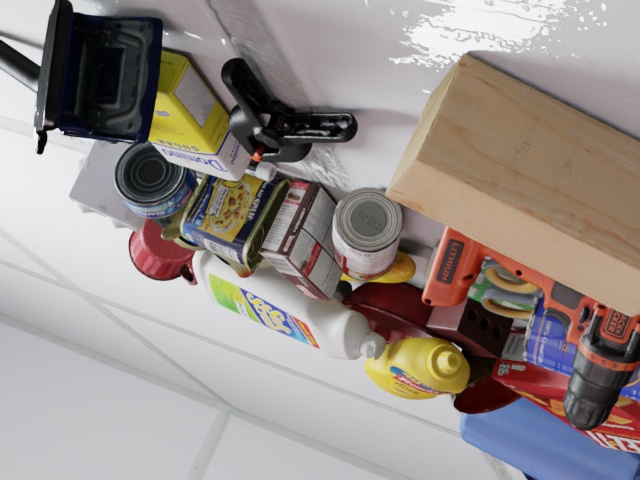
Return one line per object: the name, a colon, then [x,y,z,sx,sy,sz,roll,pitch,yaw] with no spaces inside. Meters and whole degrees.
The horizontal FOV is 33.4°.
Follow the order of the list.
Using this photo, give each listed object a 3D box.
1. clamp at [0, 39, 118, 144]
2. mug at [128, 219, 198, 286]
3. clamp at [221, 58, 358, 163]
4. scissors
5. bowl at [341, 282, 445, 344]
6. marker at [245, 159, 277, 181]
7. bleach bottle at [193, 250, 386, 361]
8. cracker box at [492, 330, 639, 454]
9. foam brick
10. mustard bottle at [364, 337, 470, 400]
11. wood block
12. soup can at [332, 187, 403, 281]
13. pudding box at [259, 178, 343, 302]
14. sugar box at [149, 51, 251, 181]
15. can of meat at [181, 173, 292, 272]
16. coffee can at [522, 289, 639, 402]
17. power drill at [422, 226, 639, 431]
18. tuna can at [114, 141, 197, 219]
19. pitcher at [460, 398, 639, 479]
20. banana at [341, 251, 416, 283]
clamp: [-0.256,-0.143,1.061,0.164,0.036,0.210,37,175,-34]
mug: [-0.195,0.011,1.407,0.117,0.093,0.082,55,158,3]
clamp: [-0.030,-0.098,0.931,0.120,0.039,0.171,30,168,3]
scissors: [0.245,0.051,1.038,0.202,0.016,0.096,-1,137,36]
bowl: [0.099,0.091,1.311,0.162,0.055,0.162,23,164,7]
marker: [-0.102,-0.088,1.104,0.121,0.020,0.020,20,163,17]
bleach bottle: [-0.033,0.076,1.284,0.251,0.068,0.102,23,146,28]
cracker box: [0.330,0.183,1.236,0.213,0.072,0.164,33,162,-29]
foam brick: [0.172,0.095,1.222,0.078,0.053,0.051,33,162,-30]
mustard bottle: [0.123,0.151,1.257,0.096,0.058,0.192,27,163,-8]
wood block: [0.164,-0.035,0.754,0.206,0.090,0.091,26,164,-3]
soup can: [0.046,-0.005,1.061,0.068,0.068,0.102,23,164,7]
pudding box: [-0.007,0.001,1.121,0.039,0.090,0.113,13,160,32]
sugar box: [-0.136,-0.118,1.008,0.093,0.048,0.176,18,161,25]
can of meat: [-0.087,-0.030,1.119,0.084,0.102,0.057,23,163,15]
coffee can: [0.267,0.085,0.961,0.140,0.102,0.102,19,163,21]
power drill: [0.185,0.053,0.903,0.188,0.184,0.057,23,-156,18]
tuna can: [-0.179,-0.068,1.158,0.086,0.086,0.033,20,162,17]
pitcher: [0.316,0.276,1.439,0.243,0.149,0.144,21,177,24]
banana: [0.049,0.031,1.191,0.069,0.037,0.198,-14,-172,-40]
